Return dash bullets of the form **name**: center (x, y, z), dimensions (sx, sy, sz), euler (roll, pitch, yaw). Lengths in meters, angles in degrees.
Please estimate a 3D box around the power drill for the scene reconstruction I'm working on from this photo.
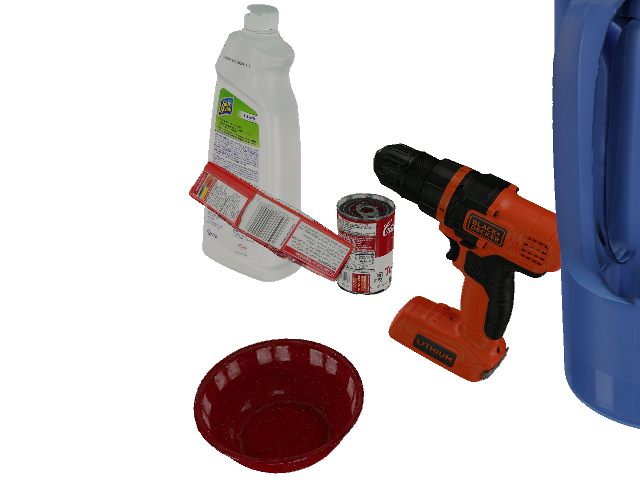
- **power drill**: center (0.114, 0.021, 0.925), dimensions (0.185, 0.188, 0.057), euler (29, 44, 21)

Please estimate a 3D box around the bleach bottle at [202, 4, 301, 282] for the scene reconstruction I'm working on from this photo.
- **bleach bottle**: center (-0.057, -0.093, 1.005), dimensions (0.103, 0.251, 0.067), euler (22, 30, 29)

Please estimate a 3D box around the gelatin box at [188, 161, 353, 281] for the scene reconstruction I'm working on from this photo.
- **gelatin box**: center (-0.032, -0.012, 0.693), dimensions (0.089, 0.030, 0.073), euler (29, 3, -36)

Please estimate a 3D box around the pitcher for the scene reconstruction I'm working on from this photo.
- **pitcher**: center (0.172, -0.028, 0.527), dimensions (0.149, 0.243, 0.145), euler (-4, 21, -1)

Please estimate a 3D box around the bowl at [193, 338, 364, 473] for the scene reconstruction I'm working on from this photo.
- **bowl**: center (-0.037, 0.167, 1.016), dimensions (0.162, 0.055, 0.162), euler (-5, 37, 3)

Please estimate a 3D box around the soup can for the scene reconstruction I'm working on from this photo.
- **soup can**: center (0.052, 0.005, 1.252), dimensions (0.068, 0.102, 0.068), euler (0, 27, 0)
